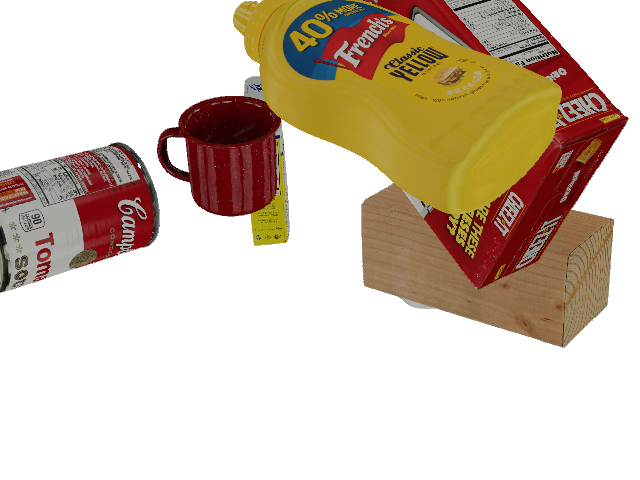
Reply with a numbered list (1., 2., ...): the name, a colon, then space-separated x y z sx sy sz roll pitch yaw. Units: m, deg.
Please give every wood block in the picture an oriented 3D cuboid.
1. wood block: 0.146 0.012 0.963 0.206 0.090 0.090 16 31 35

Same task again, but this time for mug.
1. mug: -0.094 -0.077 0.987 0.117 0.081 0.093 3 37 5

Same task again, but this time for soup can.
1. soup can: -0.157 -0.015 0.640 0.102 0.068 0.069 -20 12 -35

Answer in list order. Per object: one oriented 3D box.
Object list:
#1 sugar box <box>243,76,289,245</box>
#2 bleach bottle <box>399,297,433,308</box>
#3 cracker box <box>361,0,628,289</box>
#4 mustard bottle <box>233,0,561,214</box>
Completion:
1. sugar box: -0.063 -0.092 1.228 0.048 0.176 0.093 -5 26 -1
2. bleach bottle: 0.131 -0.054 1.240 0.068 0.251 0.103 -1 22 -21
3. cracker box: 0.100 -0.100 0.761 0.072 0.214 0.164 -23 -27 -26
4. mustard bottle: 0.025 -0.087 0.574 0.192 0.058 0.096 32 53 30
